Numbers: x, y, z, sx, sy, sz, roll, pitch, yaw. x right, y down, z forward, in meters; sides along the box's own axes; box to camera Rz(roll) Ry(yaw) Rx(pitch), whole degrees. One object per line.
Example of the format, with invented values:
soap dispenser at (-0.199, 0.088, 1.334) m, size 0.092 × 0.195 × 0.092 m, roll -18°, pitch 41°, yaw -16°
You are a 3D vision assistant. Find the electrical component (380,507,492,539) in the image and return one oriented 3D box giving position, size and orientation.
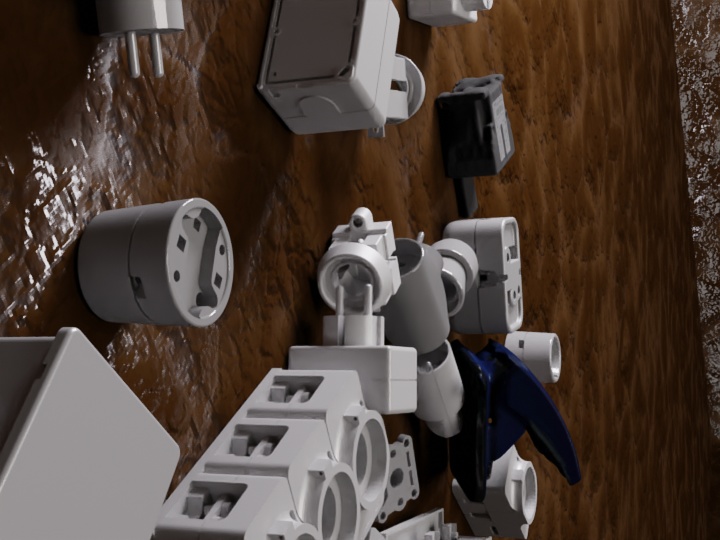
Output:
electrical component at (0.051, 0.218, 0.766) m, size 0.121 × 0.063 × 0.078 m, roll 9°, pitch 80°, yaw -67°

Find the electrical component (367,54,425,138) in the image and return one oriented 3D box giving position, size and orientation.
electrical component at (0.014, -0.123, 0.729) m, size 0.055 × 0.048 × 0.066 m, roll -11°, pitch 99°, yaw -60°

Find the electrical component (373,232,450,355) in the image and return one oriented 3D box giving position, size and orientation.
electrical component at (0.039, 0.007, 0.780) m, size 0.079 × 0.043 × 0.077 m, roll -70°, pitch 149°, yaw -42°

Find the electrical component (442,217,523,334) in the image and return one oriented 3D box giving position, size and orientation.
electrical component at (0.101, 0.005, 0.908) m, size 0.054 × 0.059 × 0.095 m, roll -16°, pitch 103°, yaw -67°

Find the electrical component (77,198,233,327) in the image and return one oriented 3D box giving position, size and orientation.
electrical component at (-0.089, -0.002, 0.468) m, size 0.055 × 0.047 × 0.055 m, roll -2°, pitch 90°, yaw -68°

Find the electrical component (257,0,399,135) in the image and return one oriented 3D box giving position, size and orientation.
electrical component at (-0.015, -0.133, 0.638) m, size 0.061 × 0.062 × 0.096 m, roll 48°, pitch 45°, yaw -57°

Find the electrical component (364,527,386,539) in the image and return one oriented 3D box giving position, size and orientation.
electrical component at (-0.012, 0.252, 0.617) m, size 0.105 × 0.060 × 0.186 m, roll 58°, pitch 37°, yaw -51°

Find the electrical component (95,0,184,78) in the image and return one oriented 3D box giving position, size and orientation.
electrical component at (-0.097, -0.123, 0.465) m, size 0.077 × 0.043 × 0.079 m, roll -24°, pitch 111°, yaw -66°

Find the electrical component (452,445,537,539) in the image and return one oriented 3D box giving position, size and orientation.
electrical component at (0.123, 0.195, 0.950) m, size 0.089 × 0.056 × 0.050 m, roll 64°, pitch 33°, yaw -45°

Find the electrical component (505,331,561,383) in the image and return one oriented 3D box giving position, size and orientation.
electrical component at (0.177, 0.090, 1.100) m, size 0.055 × 0.047 × 0.055 m, roll -2°, pitch 90°, yaw -67°

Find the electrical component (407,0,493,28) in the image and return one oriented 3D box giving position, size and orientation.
electrical component at (0.084, -0.226, 0.862) m, size 0.066 × 0.077 × 0.047 m, roll -14°, pitch 101°, yaw -67°

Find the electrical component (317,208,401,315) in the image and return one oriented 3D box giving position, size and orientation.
electrical component at (0.000, 0.000, 0.687) m, size 0.055 × 0.048 × 0.066 m, roll -58°, pitch 141°, yaw -65°

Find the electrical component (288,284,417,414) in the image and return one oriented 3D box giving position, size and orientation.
electrical component at (-0.004, 0.047, 0.645) m, size 0.047 × 0.066 × 0.076 m, roll 14°, pitch 76°, yaw -67°

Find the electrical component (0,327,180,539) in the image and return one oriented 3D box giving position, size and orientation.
electrical component at (-0.118, 0.081, 0.391) m, size 0.099 × 0.048 × 0.099 m, roll 63°, pitch 33°, yaw -45°

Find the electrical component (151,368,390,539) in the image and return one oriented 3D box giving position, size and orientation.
electrical component at (-0.039, 0.126, 0.560) m, size 0.150 × 0.062 × 0.089 m, roll -52°, pitch 135°, yaw -57°

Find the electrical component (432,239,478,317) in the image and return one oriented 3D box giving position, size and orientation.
electrical component at (0.066, 0.006, 0.845) m, size 0.055 × 0.045 × 0.045 m, roll -56°, pitch 138°, yaw -55°

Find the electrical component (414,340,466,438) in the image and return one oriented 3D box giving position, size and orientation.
electrical component at (0.057, 0.092, 0.817) m, size 0.043 × 0.043 × 0.081 m, roll -68°, pitch 148°, yaw -44°
